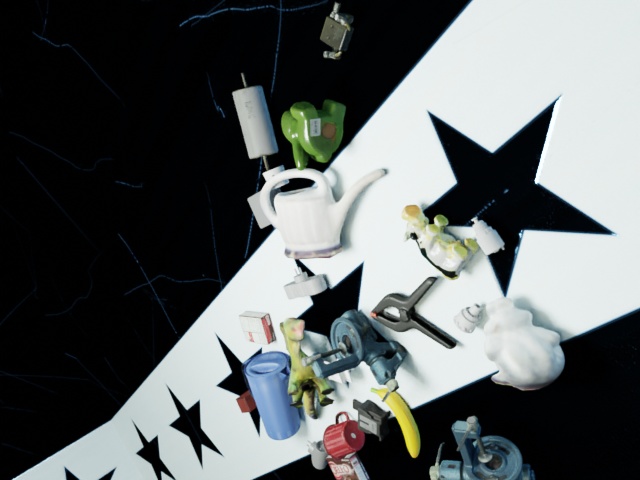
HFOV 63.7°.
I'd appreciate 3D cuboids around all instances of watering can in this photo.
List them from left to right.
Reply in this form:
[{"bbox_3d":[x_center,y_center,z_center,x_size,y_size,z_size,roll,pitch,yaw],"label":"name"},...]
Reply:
[{"bbox_3d":[0.004,-0.061,1.205,0.347,0.105,0.222,-1,108,33],"label":"watering can"}]

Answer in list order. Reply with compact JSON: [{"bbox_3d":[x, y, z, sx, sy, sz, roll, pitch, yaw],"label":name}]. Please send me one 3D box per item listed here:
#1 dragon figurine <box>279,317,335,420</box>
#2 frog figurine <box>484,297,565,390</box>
[{"bbox_3d":[-0.054,0.337,1.421,0.401,0.122,0.248,93,160,-56],"label":"dragon figurine"},{"bbox_3d":[0.372,0.186,0.951,0.137,0.123,0.159,-9,93,11],"label":"frog figurine"}]
